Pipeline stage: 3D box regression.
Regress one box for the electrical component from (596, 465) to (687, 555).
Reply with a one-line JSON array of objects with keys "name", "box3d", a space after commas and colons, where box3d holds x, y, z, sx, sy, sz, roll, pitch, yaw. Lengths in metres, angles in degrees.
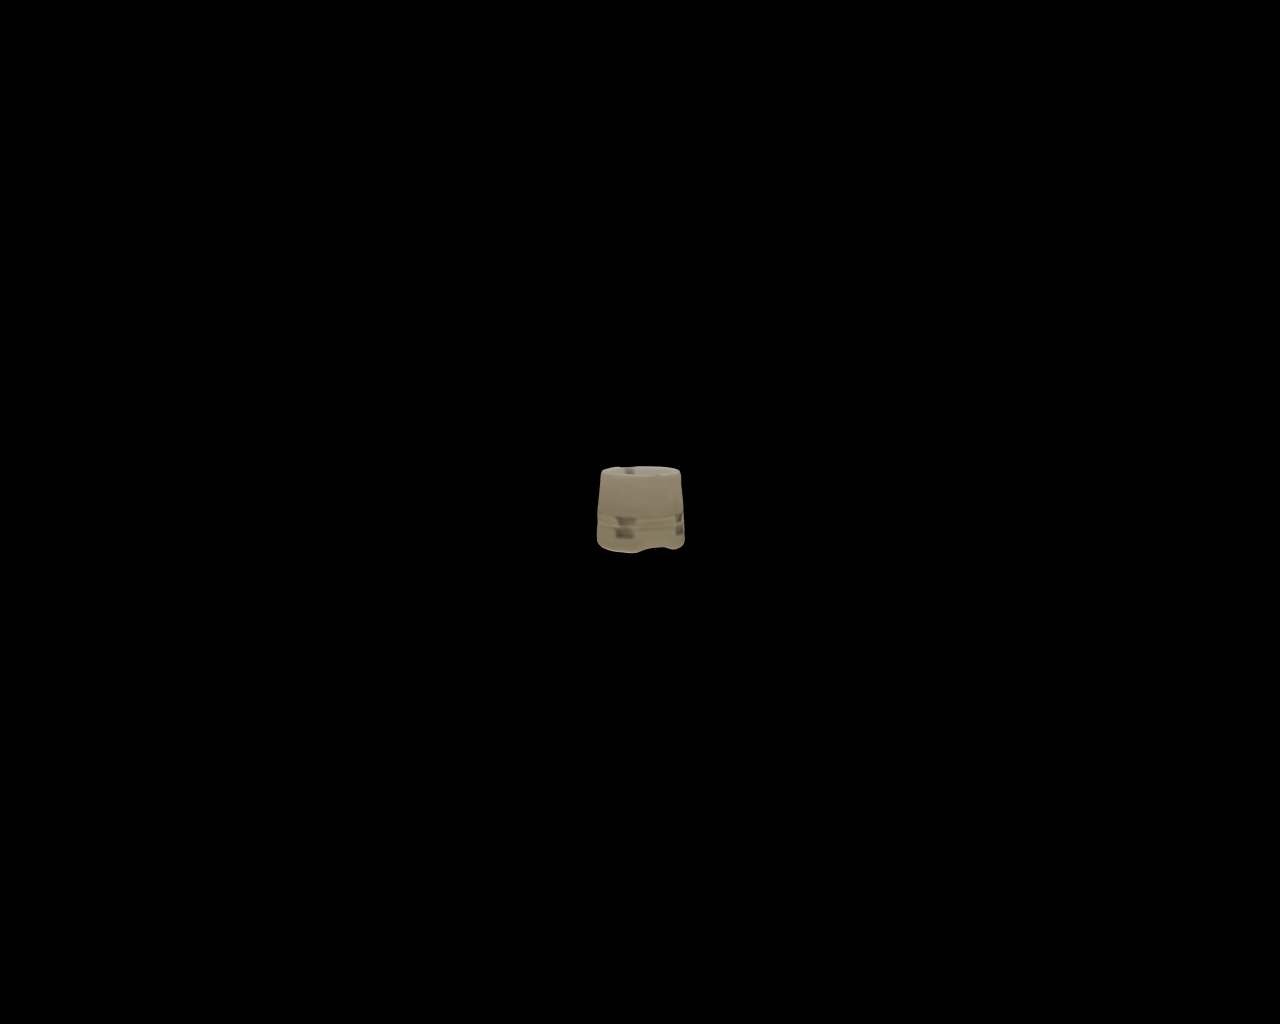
[{"name": "electrical component", "box3d": [0.001, -0.003, 0.650, 0.055, 0.047, 0.055, 0, 9, 0]}]
